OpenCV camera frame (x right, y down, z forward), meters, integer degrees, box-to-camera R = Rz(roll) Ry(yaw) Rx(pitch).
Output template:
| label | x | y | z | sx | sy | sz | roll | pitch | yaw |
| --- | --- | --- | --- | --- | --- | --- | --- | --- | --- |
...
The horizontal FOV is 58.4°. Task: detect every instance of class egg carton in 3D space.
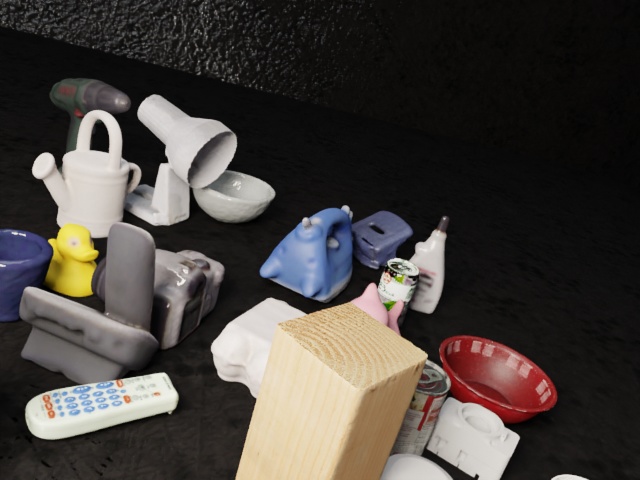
| label | x | y | z | sx | sy | sz | roll | pitch | yaw |
| --- | --- | --- | --- | --- | --- | --- | --- | --- | --- |
| egg carton | -0.058 | 0.132 | 0.710 | 0.107 | 0.069 | 0.151 | 23 | 23 | 18 |

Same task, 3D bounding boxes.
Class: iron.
| label | x | y | z | sx | sy | sz | roll | pitch | yaw |
| --- | --- | --- | --- | --- | --- | --- | --- | --- | --- |
| iron | 0.009 | 0.003 | 0.970 | 0.118 | 0.141 | 0.259 | 23 | 23 | 18 |

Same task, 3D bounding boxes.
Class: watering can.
| label | x | y | z | sx | sy | sz | roll | pitch | yaw |
| --- | --- | --- | --- | --- | --- | --- | --- | --- | --- |
| watering can | -0.361 | -0.108 | 0.911 | 0.100 | 0.194 | 0.173 | 20 | 22 | 10 |

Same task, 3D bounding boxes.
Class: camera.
| label | x | y | z | sx | sy | sz | roll | pitch | yaw |
| --- | --- | --- | --- | --- | --- | --- | --- | --- | --- |
| camera | -0.213 | 0.054 | 0.749 | 0.136 | 0.101 | 0.143 | 20 | 22 | 9 |

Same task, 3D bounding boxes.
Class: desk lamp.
| label | x | y | z | sx | sy | sz | roll | pitch | yaw |
| --- | --- | --- | --- | --- | --- | --- | --- | --- | --- |
| desk lamp | -0.264 | -0.136 | 1.021 | 0.202 | 0.213 | 0.118 | 24 | 23 | 20 |

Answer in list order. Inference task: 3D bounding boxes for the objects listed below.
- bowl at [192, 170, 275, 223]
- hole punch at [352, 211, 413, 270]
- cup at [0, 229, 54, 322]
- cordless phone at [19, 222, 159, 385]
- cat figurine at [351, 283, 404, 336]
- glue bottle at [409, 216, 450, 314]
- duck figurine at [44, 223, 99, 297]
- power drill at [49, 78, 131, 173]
| label | x | y | z | sx | sy | sz | roll | pitch | yaw |
| --- | --- | --- | --- | --- | --- | --- | --- | --- | --- |
| bowl | -0.176 | -0.078 | 1.129 | 0.167 | 0.075 | 0.167 | 14 | 22 | -5 |
| hole punch | 0.115 | -0.004 | 1.129 | 0.101 | 0.091 | 0.108 | -2 | 28 | -37 |
| cup | -0.377 | 0.042 | 0.672 | 0.117 | 0.095 | 0.092 | 20 | 22 | 9 |
| cordless phone | -0.241 | 0.054 | 0.616 | 0.147 | 0.185 | 0.094 | 18 | 22 | 6 |
| cat figurine | 0.072 | 0.114 | 0.780 | 0.128 | 0.118 | 0.067 | -8 | 32 | -46 |
| glue bottle | 0.183 | 0.038 | 0.965 | 0.078 | 0.173 | 0.037 | 16 | 22 | 0 |
| duck figurine | -0.335 | 0.017 | 0.772 | 0.104 | 0.086 | 0.078 | 28 | 24 | 27 |
| power drill | -0.431 | -0.200 | 1.066 | 0.228 | 0.208 | 0.076 | 31 | 26 | 33 |
